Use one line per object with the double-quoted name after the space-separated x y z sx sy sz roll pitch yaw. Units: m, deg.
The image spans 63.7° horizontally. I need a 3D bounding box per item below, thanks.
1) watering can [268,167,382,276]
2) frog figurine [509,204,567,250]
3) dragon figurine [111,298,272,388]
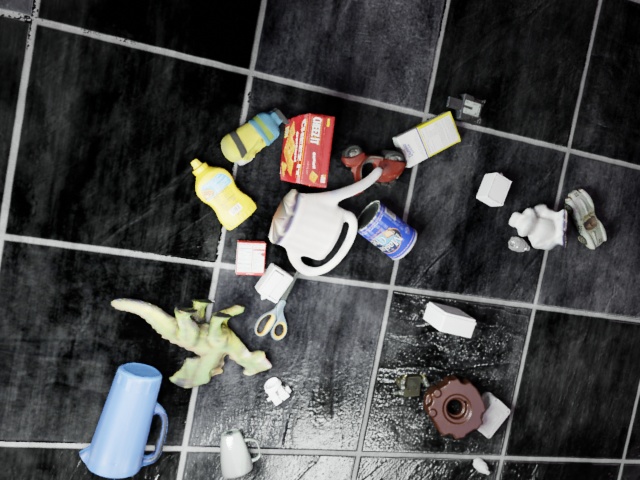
0.004 -0.067 1.333 0.223 0.106 0.344 21 106 -18 "watering can"
0.654 -0.040 1.554 0.159 0.124 0.135 4 108 20 "frog figurine"
-0.320 0.271 1.299 0.410 0.123 0.240 8 103 -13 "dragon figurine"
